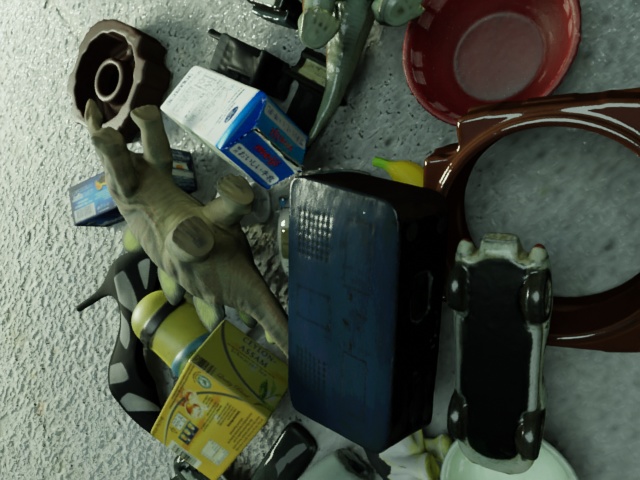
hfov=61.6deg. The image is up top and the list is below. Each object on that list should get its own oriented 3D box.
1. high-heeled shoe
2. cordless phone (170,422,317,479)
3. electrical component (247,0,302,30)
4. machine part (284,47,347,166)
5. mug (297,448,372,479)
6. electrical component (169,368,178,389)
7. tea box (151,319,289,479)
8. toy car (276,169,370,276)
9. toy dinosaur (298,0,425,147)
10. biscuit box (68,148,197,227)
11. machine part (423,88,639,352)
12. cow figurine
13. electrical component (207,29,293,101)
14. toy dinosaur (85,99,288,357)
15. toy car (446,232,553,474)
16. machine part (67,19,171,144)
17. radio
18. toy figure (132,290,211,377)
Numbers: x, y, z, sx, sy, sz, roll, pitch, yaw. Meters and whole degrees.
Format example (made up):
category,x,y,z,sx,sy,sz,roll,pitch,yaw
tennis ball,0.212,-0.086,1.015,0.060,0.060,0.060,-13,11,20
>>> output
category,x,y,z,sx,sy,sz,roll,pitch,yaw
high-heeled shoe,-0.236,0.140,0.756,0.145,0.086,0.248,-30,92,-4
cordless phone,-0.099,0.280,0.661,0.147,0.088,0.184,38,96,27
electrical component,-0.033,-0.323,0.633,0.115,0.058,0.134,31,105,30
machine part,-0.018,-0.152,0.634,0.084,0.039,0.138,29,102,20
mug,0.001,0.280,0.579,0.081,0.109,0.107,39,95,30
electrical component,-0.171,0.208,0.726,0.063,0.021,0.094,-31,75,27
tea box,-0.107,0.175,0.574,0.098,0.068,0.169,37,129,1
toy car,-0.001,-0.002,0.583,0.109,0.103,0.161,4,89,32
toy dinosaur,0.060,-0.304,0.539,0.131,0.192,0.404,26,122,-9
biscuit box,-0.272,-0.071,0.768,0.203,0.063,0.059,-16,82,30
machine part,0.193,-0.015,0.444,0.201,0.087,0.201,1,110,30
cow figurine,0.083,0.221,0.547,0.098,0.068,0.167,-26,73,33
electrical component,-0.096,-0.218,0.659,0.119,0.075,0.047,29,103,24
toy dinosaur,-0.135,0.009,0.613,0.472,0.105,0.198,47,149,15
toy car,0.142,0.092,0.427,0.074,0.056,0.201,5,107,31
machine part,-0.297,-0.231,0.790,0.180,0.056,0.179,-1,87,31
radio,0.037,0.059,0.478,0.131,0.073,0.229,15,111,45
toy figure,-0.164,0.135,0.682,0.180,0.089,0.082,48,114,21
